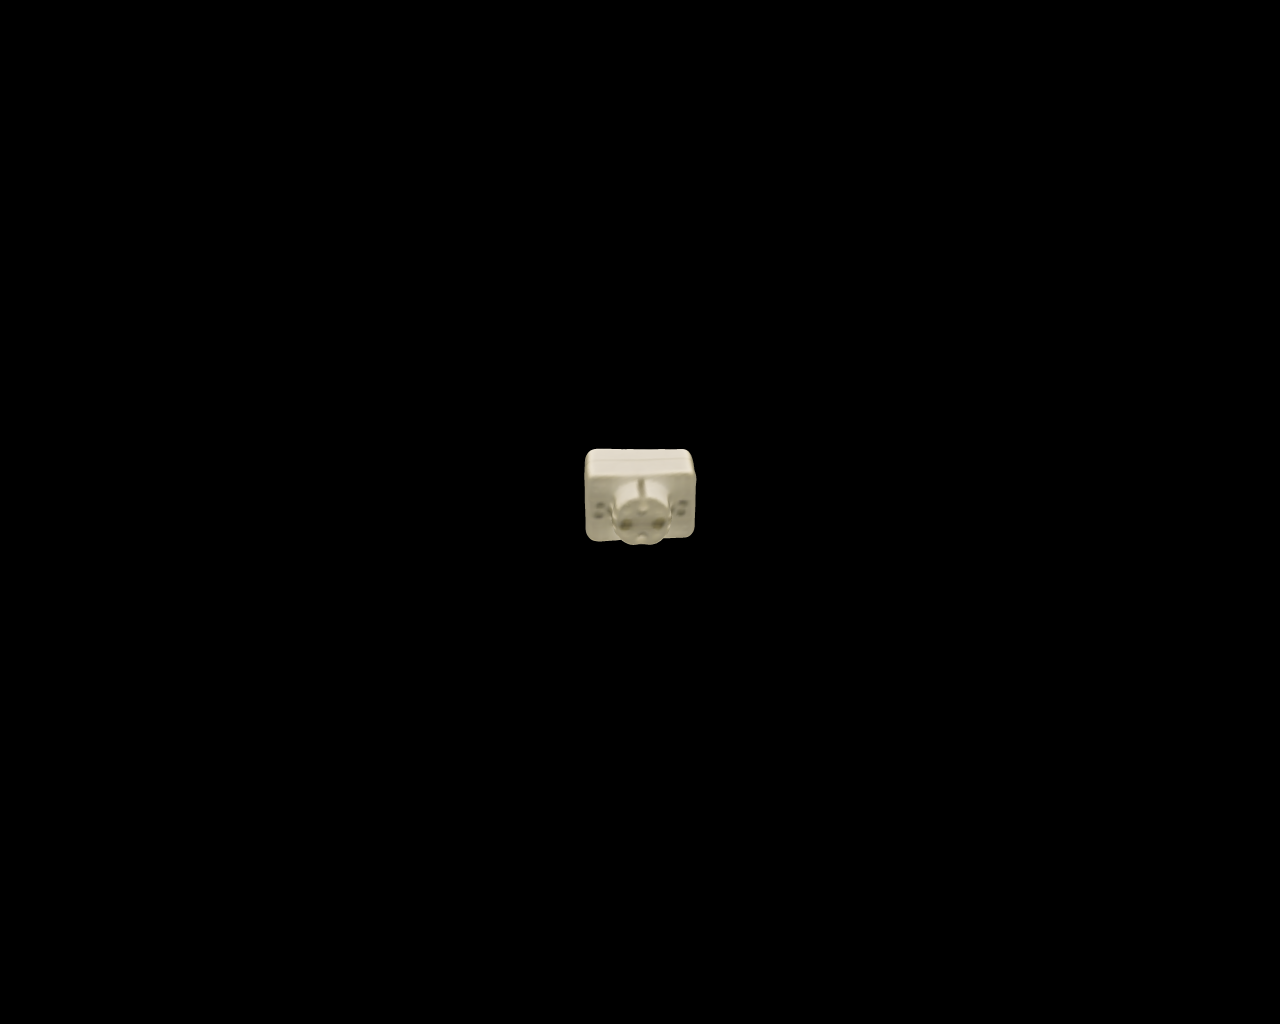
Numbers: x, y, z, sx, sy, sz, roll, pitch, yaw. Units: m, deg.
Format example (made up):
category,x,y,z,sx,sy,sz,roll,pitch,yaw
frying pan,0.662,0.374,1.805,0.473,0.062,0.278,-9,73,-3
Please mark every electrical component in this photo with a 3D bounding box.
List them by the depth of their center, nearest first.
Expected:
category,x,y,z,sx,sy,sz,roll,pitch,yaw
electrical component,0.001,-0.003,0.650,0.066,0.047,0.077,-1,28,-2
